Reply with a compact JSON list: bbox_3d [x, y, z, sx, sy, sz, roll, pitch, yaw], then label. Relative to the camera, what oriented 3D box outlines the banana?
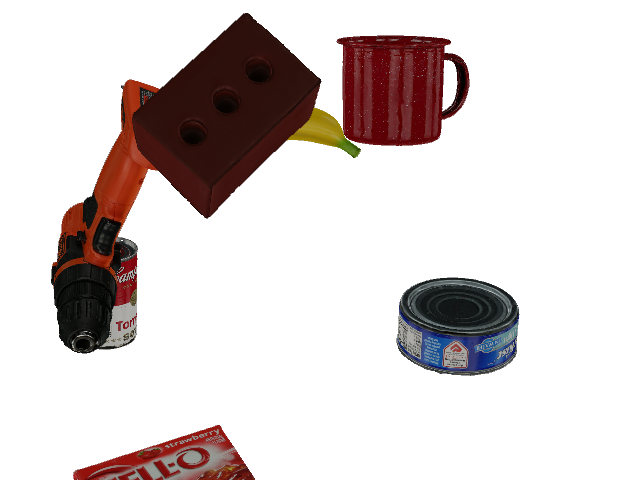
[{"bbox_3d":[-0.048,-0.109,1.101,0.197,0.037,0.070,-10,49,-35],"label":"banana"}]

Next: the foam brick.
[{"bbox_3d":[-0.046,-0.060,0.521,0.053,0.078,0.051,43,-14,5],"label":"foam brick"}]

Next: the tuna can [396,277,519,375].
[{"bbox_3d":[0.097,0.059,0.756,0.086,0.034,0.086,0,25,0],"label":"tuna can"}]

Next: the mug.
[{"bbox_3d":[0.070,-0.125,0.880,0.117,0.081,0.093,-7,17,-25],"label":"mug"}]

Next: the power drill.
[{"bbox_3d":[-0.167,-0.023,0.870,0.057,0.188,0.184,20,28,-25],"label":"power drill"}]

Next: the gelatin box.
[{"bbox_3d":[-0.082,0.141,0.580,0.089,0.030,0.073,-14,27,-21],"label":"gelatin box"}]

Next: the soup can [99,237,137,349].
[{"bbox_3d":[-0.226,0.054,1.116,0.068,0.102,0.068,4,22,-2],"label":"soup can"}]
